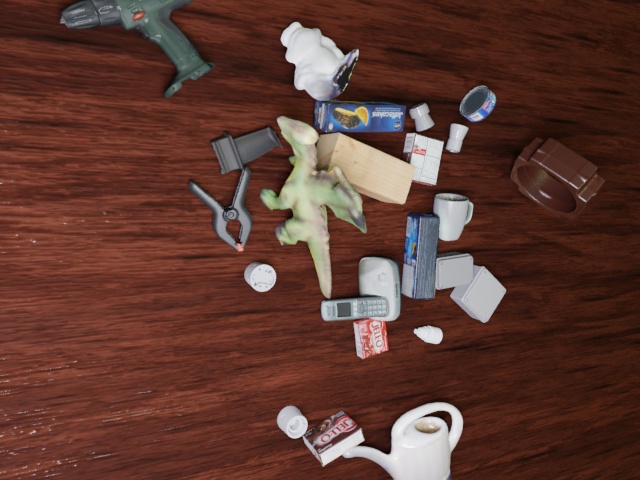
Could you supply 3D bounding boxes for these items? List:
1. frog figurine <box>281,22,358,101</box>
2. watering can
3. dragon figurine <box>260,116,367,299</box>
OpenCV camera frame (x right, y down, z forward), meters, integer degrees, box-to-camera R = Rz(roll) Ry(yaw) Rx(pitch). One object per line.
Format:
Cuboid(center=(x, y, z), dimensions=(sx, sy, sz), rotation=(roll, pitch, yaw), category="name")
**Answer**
Cuboid(center=(-0.015, -0.366, 1.060), dimensions=(0.160, 0.139, 0.121), rotation=(27, -17, 9), category="frog figurine")
Cuboid(center=(0.210, 0.523, 1.244), dimensions=(0.349, 0.222, 0.104), rotation=(-13, 12, -26), category="watering can")
Cuboid(center=(0.003, -0.051, 1.012), dimensions=(0.123, 0.406, 0.243), rotation=(-31, 16, -25), category="dragon figurine")
